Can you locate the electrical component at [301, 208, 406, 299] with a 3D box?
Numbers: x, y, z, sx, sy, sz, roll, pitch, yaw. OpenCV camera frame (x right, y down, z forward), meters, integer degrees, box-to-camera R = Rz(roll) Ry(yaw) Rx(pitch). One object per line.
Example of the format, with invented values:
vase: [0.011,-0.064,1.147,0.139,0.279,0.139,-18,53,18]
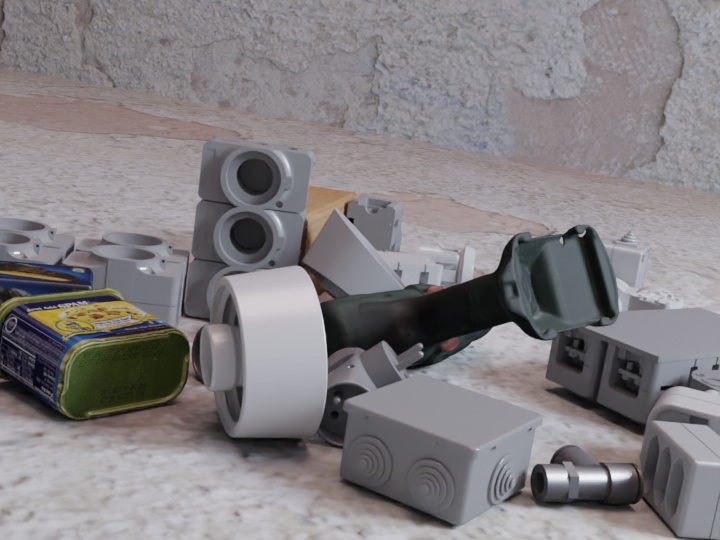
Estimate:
electrical component: [0.000,0.000,0.914,0.099,0.064,0.099,38,-6,4]

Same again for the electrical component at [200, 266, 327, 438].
electrical component: [-0.065,0.052,0.663,0.060,0.108,0.108,-3,15,-20]

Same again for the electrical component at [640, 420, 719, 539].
electrical component: [0.216,0.126,0.641,0.077,0.047,0.065,6,12,-9]

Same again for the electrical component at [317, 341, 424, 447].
electrical component: [0.008,0.072,0.701,0.079,0.043,0.077,-33,9,9]

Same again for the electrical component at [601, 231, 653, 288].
electrical component: [0.263,0.005,1.115,0.061,0.096,0.062,12,12,21]

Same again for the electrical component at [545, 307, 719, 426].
electrical component: [0.252,0.076,0.863,0.186,0.060,0.105,-1,15,-36]

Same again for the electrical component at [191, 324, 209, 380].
electrical component: [-0.090,0.059,0.765,0.046,0.040,0.040,6,11,-40]

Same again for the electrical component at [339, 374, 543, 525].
electrical component: [0.046,0.103,0.628,0.100,0.048,0.100,16,14,32]

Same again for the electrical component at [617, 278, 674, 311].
electrical component: [0.239,0.037,1.053,0.138,0.052,0.074,13,13,20]

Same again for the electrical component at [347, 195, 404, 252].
electrical component: [0.013,-0.028,1.116,0.050,0.089,0.056,11,12,11]

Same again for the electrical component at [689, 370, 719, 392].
electrical component: [0.267,0.105,0.762,0.080,0.051,0.080,8,12,-2]

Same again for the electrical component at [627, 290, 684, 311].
electrical component: [0.264,0.052,0.976,0.042,0.063,0.081,15,14,32]

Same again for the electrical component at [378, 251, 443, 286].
electrical component: [0.025,0.015,1.003,0.089,0.055,0.050,5,13,-17]

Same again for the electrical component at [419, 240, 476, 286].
electrical component: [0.089,0.001,1.111,0.057,0.058,0.078,7,12,6]

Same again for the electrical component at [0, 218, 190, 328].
electrical component: [-0.237,0.004,0.869,0.186,0.060,0.105,7,12,-6]

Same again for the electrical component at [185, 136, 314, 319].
electrical component: [-0.094,-0.032,0.916,0.089,0.150,0.061,8,11,-2]

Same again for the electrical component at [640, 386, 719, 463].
electrical component: [0.236,0.113,0.697,0.095,0.053,0.059,13,13,22]
